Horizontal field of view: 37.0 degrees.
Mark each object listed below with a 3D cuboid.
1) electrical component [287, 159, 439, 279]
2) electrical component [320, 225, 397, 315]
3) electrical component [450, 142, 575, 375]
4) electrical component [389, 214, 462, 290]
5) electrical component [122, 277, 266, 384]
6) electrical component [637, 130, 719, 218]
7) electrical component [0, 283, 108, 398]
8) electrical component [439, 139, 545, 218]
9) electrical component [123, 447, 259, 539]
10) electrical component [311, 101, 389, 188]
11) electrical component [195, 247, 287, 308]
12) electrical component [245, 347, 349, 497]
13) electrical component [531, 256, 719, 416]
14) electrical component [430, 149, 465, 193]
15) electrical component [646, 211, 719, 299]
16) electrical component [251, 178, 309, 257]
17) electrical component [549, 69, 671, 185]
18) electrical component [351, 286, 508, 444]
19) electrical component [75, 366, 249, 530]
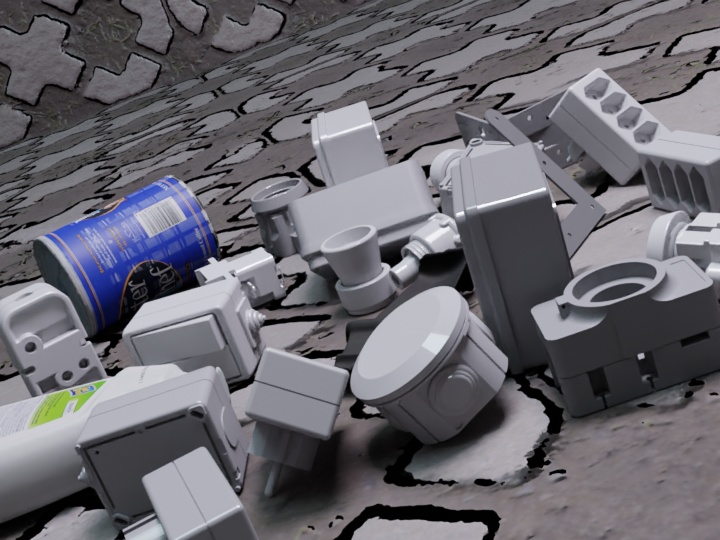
[{"bbox_3d":[0.007,-0.039,0.868,0.113,0.057,0.078,-19,-9,7],"label":"electrical component"},{"bbox_3d":[0.000,0.000,0.810,0.045,0.055,0.045,-19,19,7],"label":"electrical component"},{"bbox_3d":[0.096,-0.010,0.655,0.056,0.108,0.108,-15,20,9],"label":"electrical component"},{"bbox_3d":[0.051,-0.009,0.800,0.062,0.048,0.048,-34,22,-17],"label":"electrical component"},{"bbox_3d":[-0.114,0.051,0.780,0.096,0.061,0.061,-16,19,14],"label":"electrical component"},{"bbox_3d":[0.254,-0.074,0.758,0.076,0.047,0.083,-26,19,-13],"label":"electrical component"},{"bbox_3d":[-0.241,0.061,0.835,0.054,0.095,0.059,-29,20,-22],"label":"electrical component"},{"bbox_3d":[0.103,-0.053,0.834,0.062,0.061,0.096,5,35,25],"label":"electrical component"},{"bbox_3d":[-0.094,0.139,0.541,0.076,0.047,0.083,-26,19,-14],"label":"electrical component"},{"bbox_3d":[-0.002,-0.086,0.967,0.056,0.108,0.108,-17,19,3],"label":"electrical component"},{"bbox_3d":[-0.099,0.012,0.903,0.064,0.042,0.081,-24,20,-13],"label":"electrical component"},{"bbox_3d":[-0.040,0.089,0.598,0.047,0.075,0.083,17,-10,1],"label":"electrical component"},{"bbox_3d":[0.143,0.031,0.574,0.089,0.055,0.050,-20,19,4],"label":"electrical component"},{"bbox_3d":[0.093,-0.085,0.961,0.045,0.045,0.055,-27,20,-18],"label":"electrical component"},{"bbox_3d":[0.205,-0.010,0.640,0.055,0.048,0.066,6,32,38],"label":"electrical component"},{"bbox_3d":[-0.069,-0.051,1.020,0.058,0.057,0.078,-29,20,-22],"label":"electrical component"},{"bbox_3d":[0.196,-0.106,0.881,0.047,0.083,0.075,-36,-14,-37],"label":"electrical component"},{"bbox_3d":[0.038,0.053,0.599,0.080,0.051,0.080,-38,22,18],"label":"electrical component"},{"bbox_3d":[-0.121,0.105,0.639,0.096,0.061,0.061,-19,19,6],"label":"electrical component"}]
